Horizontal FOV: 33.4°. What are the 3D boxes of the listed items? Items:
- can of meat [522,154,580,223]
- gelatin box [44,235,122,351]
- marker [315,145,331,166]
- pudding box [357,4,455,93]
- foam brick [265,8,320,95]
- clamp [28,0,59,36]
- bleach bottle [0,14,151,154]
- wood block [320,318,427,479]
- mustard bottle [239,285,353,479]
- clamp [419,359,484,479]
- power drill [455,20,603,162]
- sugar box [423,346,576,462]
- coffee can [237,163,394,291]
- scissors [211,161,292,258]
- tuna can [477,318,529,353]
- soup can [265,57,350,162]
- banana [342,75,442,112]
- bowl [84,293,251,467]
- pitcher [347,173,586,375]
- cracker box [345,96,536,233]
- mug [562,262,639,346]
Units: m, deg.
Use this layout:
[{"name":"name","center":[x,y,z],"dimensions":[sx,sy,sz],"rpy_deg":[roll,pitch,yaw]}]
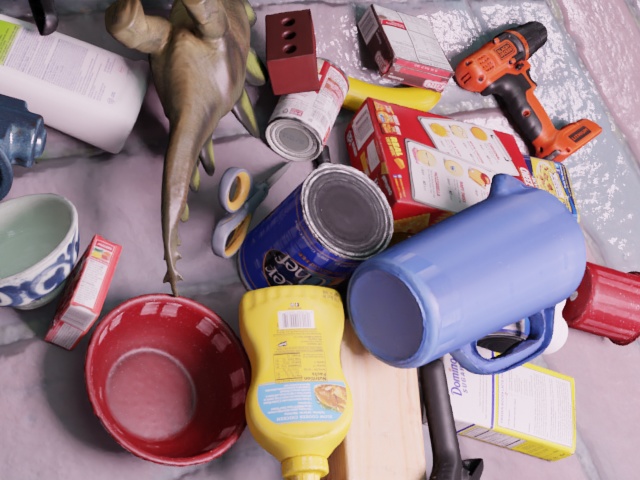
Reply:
[{"name":"can of meat","center":[0.267,-0.055,1.320],"dimensions":[0.083,0.058,0.102],"rpy_deg":[7,62,-31]},{"name":"gelatin box","center":[-0.210,0.048,0.944],"dimensions":[0.030,0.089,0.073],"rpy_deg":[25,55,-16]},{"name":"marker","center":[0.012,-0.054,1.182],"dimensions":[0.020,0.020,0.121],"rpy_deg":[2,65,-32]},{"name":"pudding box","center":[0.105,-0.235,1.307],"dimensions":[0.089,0.039,0.113],"rpy_deg":[10,44,-29]},{"name":"foam brick","center":[-0.030,-0.203,1.155],"dimensions":[0.053,0.051,0.078],"rpy_deg":[-7,51,3]},{"name":"clamp","center":[-0.303,-0.263,1.059],"dimensions":[0.120,0.039,0.171],"rpy_deg":[23,31,-14]},{"name":"bleach bottle","center":[-0.294,-0.175,1.030],"dimensions":[0.250,0.068,0.102],"rpy_deg":[23,47,-16]},{"name":"wood block","center":[0.039,0.191,1.023],"dimensions":[0.090,0.091,0.206],"rpy_deg":[12,60,-27]},{"name":"mustard bottle","center":[-0.020,0.137,0.959],"dimensions":[0.096,0.058,0.191],"rpy_deg":[0,63,-12]},{"name":"clamp","center":[0.131,0.239,1.017],"dimensions":[0.210,0.036,0.164],"rpy_deg":[-87,155,-46]},{"name":"power drill","center":[0.285,-0.193,1.406],"dimensions":[0.184,0.057,0.188],"rpy_deg":[-35,83,-36]},{"name":"sugar box","center":[0.196,0.174,1.160],"dimensions":[0.176,0.048,0.093],"rpy_deg":[19,57,-19]},{"name":"coffee can","center":[-0.007,0.001,1.063],"dimensions":[0.102,0.141,0.103],"rpy_deg":[15,59,-25]},{"name":"scissors","center":[-0.065,-0.060,1.079],"dimensions":[0.016,0.096,0.201],"rpy_deg":[11,40,15]},{"name":"tuna can","center":[0.199,0.106,1.171],"dimensions":[0.086,0.086,0.033],"rpy_deg":[20,58,-22]},{"name":"soup can","center":[-0.014,-0.145,1.184],"dimensions":[0.068,0.069,0.102],"rpy_deg":[32,53,-14]},{"name":"banana","center":[0.067,-0.177,1.272],"dimensions":[0.197,0.037,0.069],"rpy_deg":[12,60,-27]},{"name":"bowl","center":[-0.142,0.132,0.963],"dimensions":[0.161,0.055,0.162],"rpy_deg":[15,58,-25]},{"name":"pitcher","center":[0.144,0.047,1.035],"dimensions":[0.242,0.145,0.149],"rpy_deg":[-21,54,-43]},{"name":"cracker box","center":[0.144,-0.064,1.221],"dimensions":[0.213,0.072,0.164],"rpy_deg":[11,46,-27]},{"name":"mug","center":[0.334,0.067,1.284],"dimensions":[0.081,0.093,0.117],"rpy_deg":[15,27,-19]}]
